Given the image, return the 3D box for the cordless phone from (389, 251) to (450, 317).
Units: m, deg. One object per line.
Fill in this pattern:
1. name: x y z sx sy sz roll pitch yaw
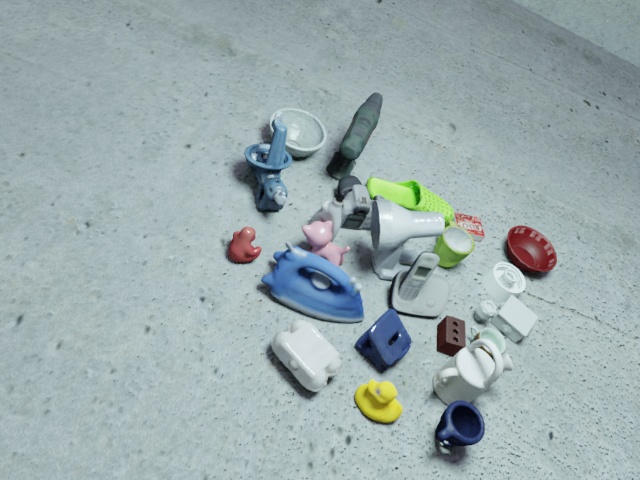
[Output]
1. cordless phone: 0.258 0.100 1.367 0.148 0.185 0.094 9 51 -17

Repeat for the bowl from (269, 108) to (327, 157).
1. bowl: -0.069 -0.287 1.598 0.168 0.074 0.167 12 50 -15

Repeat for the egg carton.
1. egg carton: -0.029 0.242 1.206 0.150 0.069 0.107 45 50 13

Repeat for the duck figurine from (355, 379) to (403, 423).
1. duck figurine: 0.133 0.330 1.198 0.104 0.086 0.078 33 48 3

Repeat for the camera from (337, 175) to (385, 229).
1. camera: 0.106 -0.108 1.518 0.143 0.100 0.136 5 53 -21

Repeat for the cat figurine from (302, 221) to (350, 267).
1. cat figurine: 0.013 0.005 1.377 0.128 0.117 0.067 32 48 2

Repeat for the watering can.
1. watering can: 0.341 0.282 1.256 0.173 0.194 0.100 -24 66 -36

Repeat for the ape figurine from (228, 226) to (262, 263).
1. ape figurine: -0.171 0.004 1.313 0.076 0.092 0.077 -24 67 -36

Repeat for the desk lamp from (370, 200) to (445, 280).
1. desk lamp: 0.198 -0.001 1.400 0.204 0.213 0.118 8 51 -18

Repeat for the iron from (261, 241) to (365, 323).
1. iron: 0.008 0.093 1.290 0.258 0.141 0.119 25 48 -4

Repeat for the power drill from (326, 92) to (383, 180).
1. power drill: 0.095 -0.273 1.570 0.075 0.208 0.230 26 48 -3

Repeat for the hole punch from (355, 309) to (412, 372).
1. hole punch: 0.153 0.224 1.287 0.101 0.091 0.109 43 49 12

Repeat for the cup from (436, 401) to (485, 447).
1. cup: 0.275 0.402 1.200 0.118 0.095 0.091 -17 62 -33

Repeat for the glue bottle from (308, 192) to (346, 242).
1. glue bottle: 0.025 -0.061 1.397 0.078 0.173 0.037 30 48 1

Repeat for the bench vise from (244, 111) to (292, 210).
1. bench vise: -0.103 -0.191 1.410 0.122 0.219 0.207 -21 65 -35
